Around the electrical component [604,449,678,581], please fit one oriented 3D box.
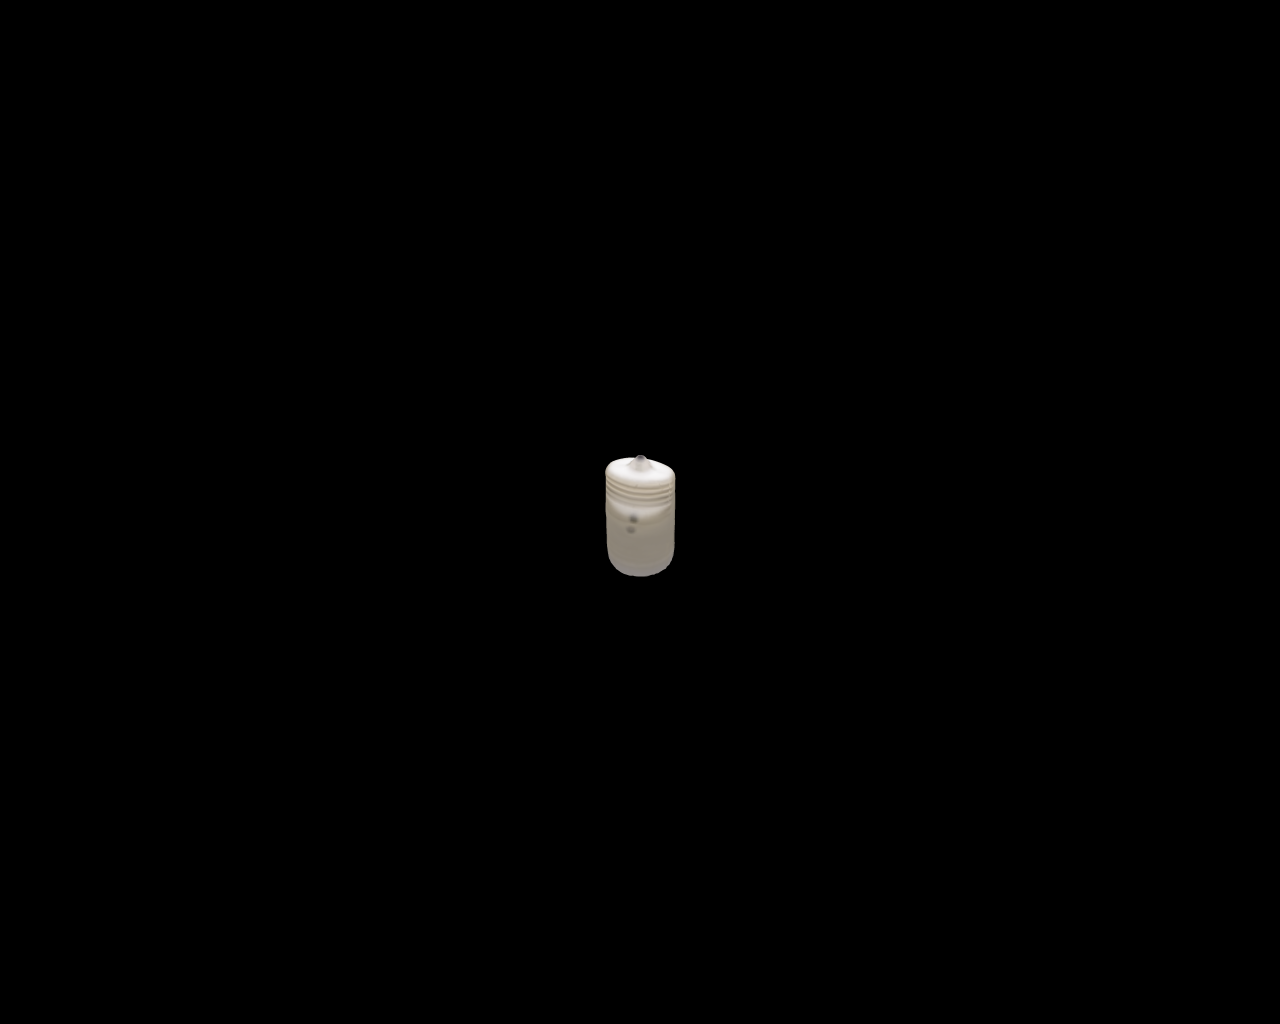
[{"bbox_3d":[0.001,-0.003,0.650,0.043,0.080,0.043,0,39,0],"label":"electrical component"}]
